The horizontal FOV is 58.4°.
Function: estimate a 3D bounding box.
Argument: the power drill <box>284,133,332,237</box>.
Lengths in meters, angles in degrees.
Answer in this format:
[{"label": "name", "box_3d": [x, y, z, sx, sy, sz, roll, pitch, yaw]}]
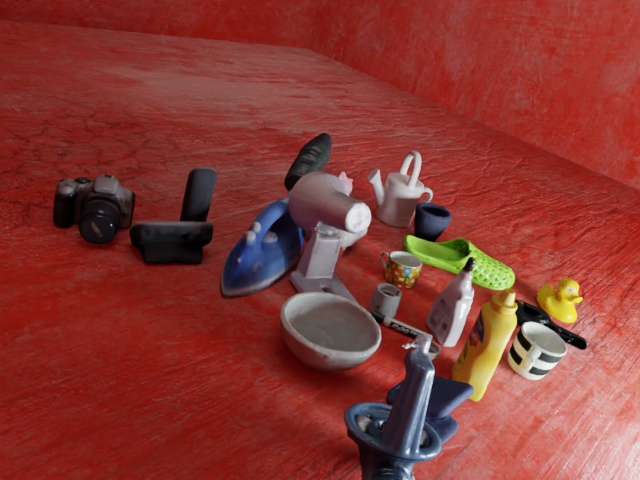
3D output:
[{"label": "power drill", "box_3d": [-0.035, -0.122, 1.290, 0.075, 0.208, 0.230, 18, 26, 5]}]

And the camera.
[{"label": "camera", "box_3d": [-0.423, -0.060, 1.067, 0.143, 0.101, 0.136, 8, 27, -17]}]

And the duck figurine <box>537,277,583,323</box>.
[{"label": "duck figurine", "box_3d": [0.542, 0.123, 1.284, 0.078, 0.086, 0.104, 2, 29, -26]}]

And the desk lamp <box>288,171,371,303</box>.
[{"label": "desk lamp", "box_3d": [0.018, -0.003, 1.081, 0.118, 0.213, 0.202, 0, 31, -30]}]

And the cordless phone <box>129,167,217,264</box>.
[{"label": "cordless phone", "box_3d": [-0.264, -0.054, 1.050, 0.148, 0.185, 0.093, -3, 32, -34]}]

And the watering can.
[{"label": "watering can", "box_3d": [0.210, -0.138, 1.480, 0.173, 0.194, 0.100, -1, 31, -31]}]

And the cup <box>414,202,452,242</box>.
[{"label": "cup", "box_3d": [0.277, -0.037, 1.434, 0.091, 0.095, 0.118, 29, 29, 24]}]

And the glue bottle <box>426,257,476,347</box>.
[{"label": "glue bottle", "box_3d": [0.248, 0.107, 1.046, 0.037, 0.173, 0.078, 4, 29, -23]}]

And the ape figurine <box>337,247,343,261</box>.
[{"label": "ape figurine", "box_3d": [0.011, 0.004, 1.202, 0.076, 0.092, 0.077, -13, 38, -45]}]

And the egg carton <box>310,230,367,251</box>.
[{"label": "egg carton", "box_3d": [0.044, -0.026, 1.306, 0.107, 0.069, 0.151, 24, 27, 16]}]

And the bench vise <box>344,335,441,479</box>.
[{"label": "bench vise", "box_3d": [0.101, 0.234, 0.658, 0.122, 0.220, 0.207, 6, 28, -19]}]

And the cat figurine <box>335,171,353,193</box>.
[{"label": "cat figurine", "box_3d": [0.026, -0.124, 1.432, 0.128, 0.118, 0.067, 3, 29, -26]}]

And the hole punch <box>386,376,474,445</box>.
[{"label": "hole punch", "box_3d": [0.154, 0.236, 0.832, 0.100, 0.091, 0.109, 34, 31, 31]}]

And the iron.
[{"label": "iron", "box_3d": [-0.108, -0.002, 1.089, 0.118, 0.141, 0.259, 21, 26, 10]}]

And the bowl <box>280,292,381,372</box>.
[{"label": "bowl", "box_3d": [0.009, 0.158, 0.919, 0.167, 0.075, 0.167, 13, 26, -6]}]
